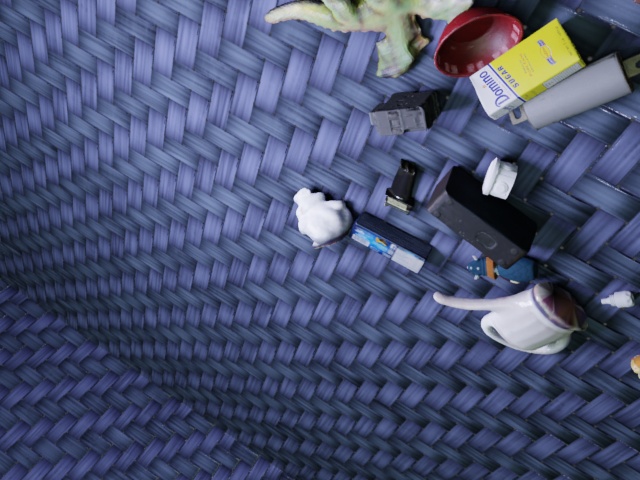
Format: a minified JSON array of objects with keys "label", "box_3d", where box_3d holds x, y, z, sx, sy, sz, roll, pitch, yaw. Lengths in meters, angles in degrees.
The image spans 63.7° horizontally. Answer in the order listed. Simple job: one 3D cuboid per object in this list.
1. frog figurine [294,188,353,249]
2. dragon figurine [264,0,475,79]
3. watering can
[{"label":"frog figurine","box_3d":[0.004,-0.067,1.330,0.137,0.124,0.158,-27,99,7]},{"label":"dragon figurine","box_3d":[0.101,-0.423,1.020,0.408,0.125,0.239,-9,125,37]},{"label":"watering can","box_3d":[0.460,0.173,1.207,0.346,0.106,0.220,28,137,-13]}]
